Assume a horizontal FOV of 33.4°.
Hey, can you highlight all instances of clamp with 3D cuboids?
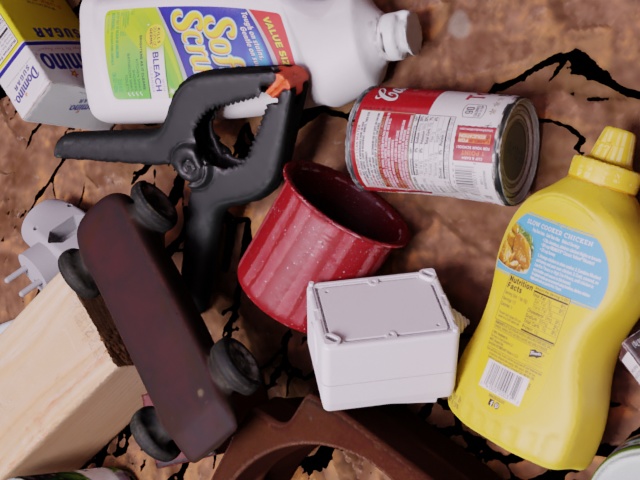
[{"bbox_3d":[-0.090,-0.059,0.735,0.164,0.036,0.210,46,125,3],"label":"clamp"}]

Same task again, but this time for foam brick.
[{"bbox_3d":[-0.076,0.124,0.740,0.053,0.078,0.051,-19,79,27],"label":"foam brick"}]

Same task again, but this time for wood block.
[{"bbox_3d":[-0.205,0.118,0.811,0.206,0.090,0.090,-43,67,23],"label":"wood block"}]

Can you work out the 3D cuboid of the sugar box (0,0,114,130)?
[{"bbox_3d":[-0.227,-0.164,0.832,0.048,0.093,0.176,-48,67,22],"label":"sugar box"}]

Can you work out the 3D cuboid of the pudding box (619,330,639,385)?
[{"bbox_3d":[0.228,0.063,0.555,0.113,0.039,0.090,-34,69,0],"label":"pudding box"}]

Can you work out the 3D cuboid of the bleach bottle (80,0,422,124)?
[{"bbox_3d":[-0.050,-0.137,0.741,0.251,0.068,0.102,-2,94,30],"label":"bleach bottle"}]

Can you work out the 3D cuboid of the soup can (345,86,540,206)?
[{"bbox_3d":[0.076,-0.058,0.658,0.102,0.068,0.068,9,93,31],"label":"soup can"}]

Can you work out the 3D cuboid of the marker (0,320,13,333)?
[{"bbox_3d":[-0.298,0.090,0.910,0.121,0.020,0.020,-18,79,30],"label":"marker"}]

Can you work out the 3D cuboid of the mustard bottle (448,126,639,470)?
[{"bbox_3d":[0.142,0.028,0.617,0.096,0.058,0.192,27,103,52],"label":"mustard bottle"}]

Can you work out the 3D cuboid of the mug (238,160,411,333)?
[{"bbox_3d":[-0.005,0.001,0.701,0.082,0.093,0.117,-59,32,22],"label":"mug"}]
